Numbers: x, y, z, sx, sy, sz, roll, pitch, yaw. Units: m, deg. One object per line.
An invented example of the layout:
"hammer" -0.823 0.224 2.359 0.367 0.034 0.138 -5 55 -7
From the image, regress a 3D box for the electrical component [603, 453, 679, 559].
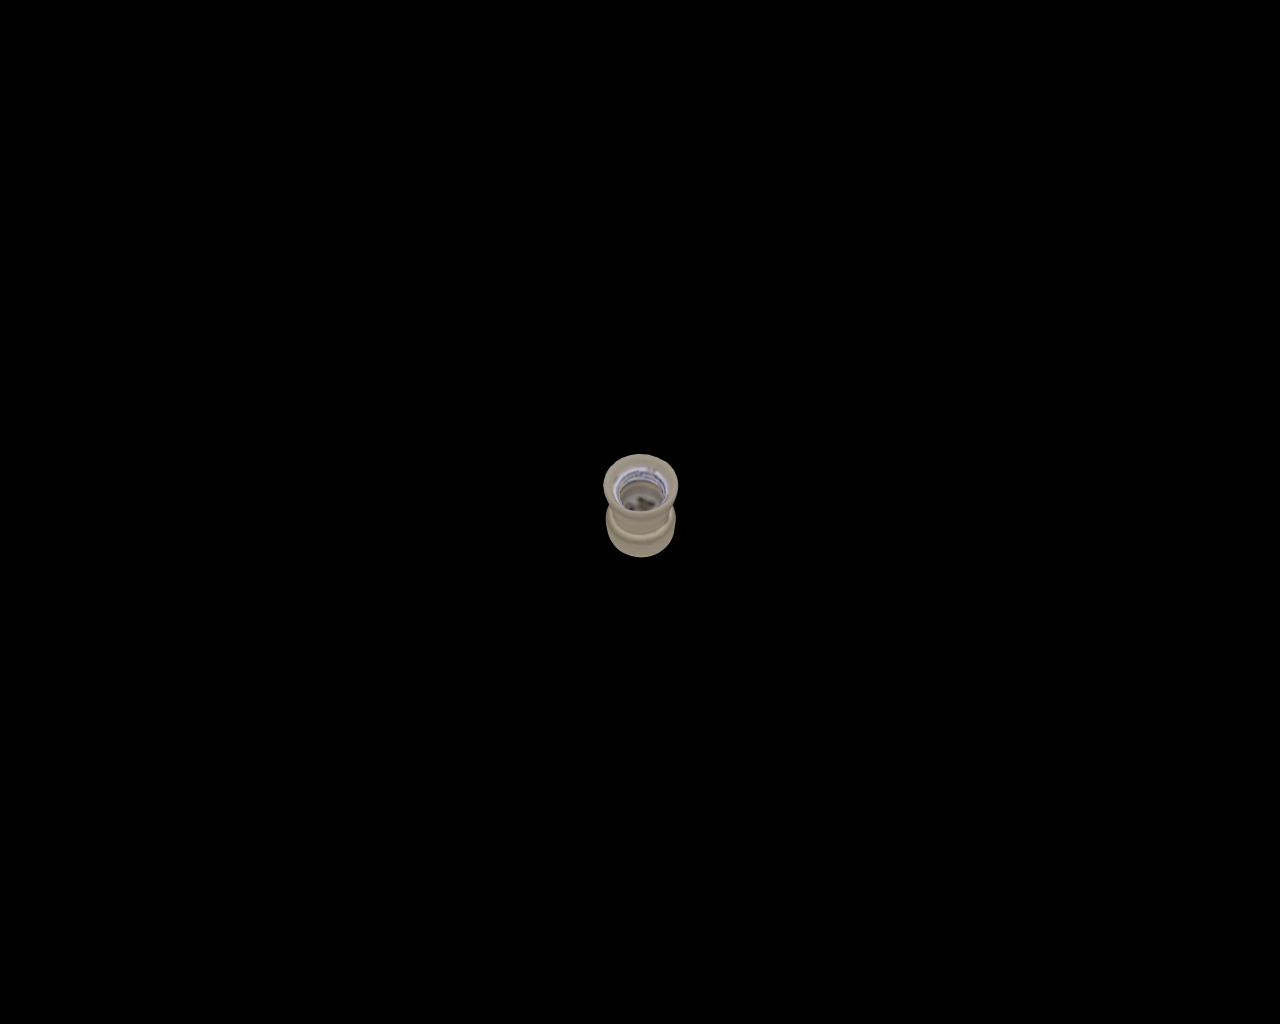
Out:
"electrical component" 0.001 -0.003 0.650 0.045 0.045 0.055 0 -33 0
